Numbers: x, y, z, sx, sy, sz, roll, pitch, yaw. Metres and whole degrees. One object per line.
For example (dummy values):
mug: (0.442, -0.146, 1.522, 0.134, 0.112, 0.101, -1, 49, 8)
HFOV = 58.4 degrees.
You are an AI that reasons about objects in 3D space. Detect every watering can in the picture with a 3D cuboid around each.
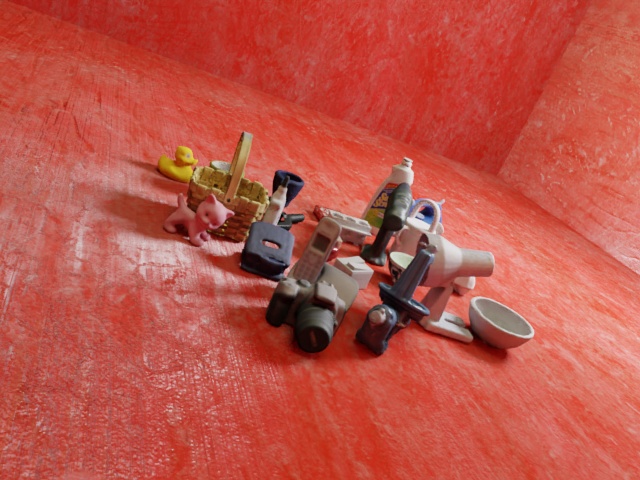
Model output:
watering can: (0.286, -0.028, 1.653, 0.100, 0.194, 0.173, 32, 22, 21)

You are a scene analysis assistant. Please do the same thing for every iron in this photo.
iron: (0.315, -0.080, 1.887, 0.259, 0.141, 0.118, 2, 30, -45)

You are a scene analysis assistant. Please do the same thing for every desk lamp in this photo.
desk lamp: (0.293, 0.102, 1.318, 0.203, 0.213, 0.118, 19, 21, -13)

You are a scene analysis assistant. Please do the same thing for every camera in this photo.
camera: (-0.021, 0.135, 1.056, 0.143, 0.101, 0.137, 22, 21, -7)

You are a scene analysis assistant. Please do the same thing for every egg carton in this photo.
egg carton: (0.367, 0.093, 1.626, 0.150, 0.069, 0.107, 25, 21, 3)

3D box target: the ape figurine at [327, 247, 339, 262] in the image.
ape figurine: (0.013, 0.005, 1.420, 0.077, 0.092, 0.076, 37, 24, 31)

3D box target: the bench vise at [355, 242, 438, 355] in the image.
bench vise: (0.171, 0.117, 1.141, 0.121, 0.220, 0.207, 26, 21, 5)

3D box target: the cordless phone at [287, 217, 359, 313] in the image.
cordless phone: (0.021, 0.058, 1.168, 0.147, 0.185, 0.094, 28, 21, 9)

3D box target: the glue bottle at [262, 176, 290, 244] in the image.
glue bottle: (-0.108, -0.075, 1.368, 0.037, 0.173, 0.078, 23, 21, -3)

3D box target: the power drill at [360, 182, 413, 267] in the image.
power drill: (0.188, -0.043, 1.563, 0.075, 0.208, 0.230, 24, 21, 0)

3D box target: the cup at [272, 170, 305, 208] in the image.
cup: (-0.104, -0.139, 1.637, 0.091, 0.095, 0.118, 25, 21, 3)

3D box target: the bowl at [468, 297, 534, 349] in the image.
bowl: (0.427, 0.213, 1.392, 0.167, 0.075, 0.167, 21, 21, -8)

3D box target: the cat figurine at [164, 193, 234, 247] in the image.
cat figurine: (-0.257, -0.055, 1.235, 0.127, 0.118, 0.067, 26, 21, 4)

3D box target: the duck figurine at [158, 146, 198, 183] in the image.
duck figurine: (-0.375, -0.210, 1.526, 0.104, 0.086, 0.077, 23, 21, -3)

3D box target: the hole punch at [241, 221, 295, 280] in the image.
hole punch: (-0.111, 0.023, 1.243, 0.109, 0.091, 0.101, 19, 21, -14)
